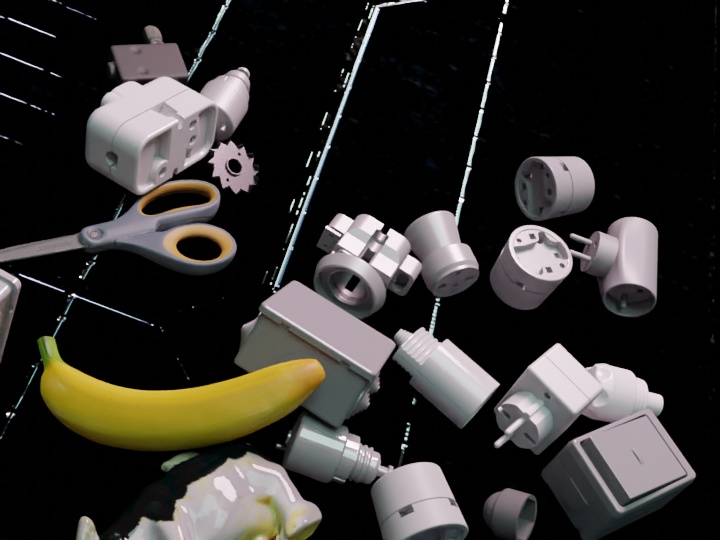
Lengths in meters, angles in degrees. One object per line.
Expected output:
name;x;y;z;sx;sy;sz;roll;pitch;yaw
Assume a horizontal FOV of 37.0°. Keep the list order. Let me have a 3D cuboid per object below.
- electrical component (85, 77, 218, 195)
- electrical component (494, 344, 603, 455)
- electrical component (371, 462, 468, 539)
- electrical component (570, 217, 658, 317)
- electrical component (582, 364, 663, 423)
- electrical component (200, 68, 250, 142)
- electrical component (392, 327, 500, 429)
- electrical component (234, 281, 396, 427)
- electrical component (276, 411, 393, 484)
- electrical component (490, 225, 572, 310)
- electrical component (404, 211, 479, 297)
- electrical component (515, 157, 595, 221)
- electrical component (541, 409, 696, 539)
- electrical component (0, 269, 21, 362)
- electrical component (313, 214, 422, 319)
electrical component;-0.162;-0.106;0.823;0.059;0.053;0.095;30;42;17
electrical component;0.125;0.103;0.777;0.077;0.065;0.047;-32;71;-37
electrical component;0.037;0.159;0.708;0.055;0.055;0.047;-3;52;-24
electrical component;0.213;-0.009;0.912;0.079;0.044;0.077;20;50;-6
electrical component;0.202;0.098;0.826;0.062;0.043;0.043;15;50;-13
electrical component;-0.111;-0.140;0.887;0.040;0.040;0.078;26;49;-2
electrical component;0.058;0.073;0.788;0.081;0.043;0.043;41;51;12
electrical component;-0.030;0.057;0.739;0.100;0.048;0.100;32;14;4
electrical component;-0.016;0.124;0.722;0.078;0.040;0.040;21;49;-6
electrical component;0.137;0.000;0.873;0.055;0.047;0.055;11;51;-14
electrical component;0.065;-0.012;0.856;0.045;0.045;0.055;-9;58;-27
electrical component;0.171;-0.072;0.938;0.047;0.055;0.055;-8;58;-31
electrical component;0.192;0.144;0.775;0.096;0.061;0.061;-15;61;-30
electrical component;-0.266;0.029;0.659;0.100;0.099;0.048;29;36;1
electrical component;0.000;0.000;0.813;0.078;0.058;0.057;32;47;3
